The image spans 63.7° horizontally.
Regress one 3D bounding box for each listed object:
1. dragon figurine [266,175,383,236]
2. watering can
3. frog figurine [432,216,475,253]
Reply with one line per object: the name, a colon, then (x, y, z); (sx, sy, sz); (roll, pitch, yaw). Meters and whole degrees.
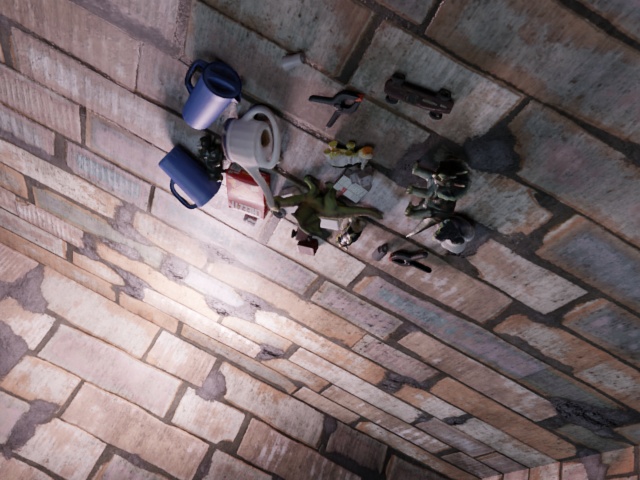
dragon figurine: (0.006, -0.092, 1.831); (0.411, 0.248, 0.119); (21, 138, 10)
watering can: (-0.234, -0.291, 1.770); (0.225, 0.105, 0.343); (14, 110, 28)
frog figurine: (0.470, -0.020, 1.783); (0.136, 0.124, 0.158); (-15, 164, 30)
